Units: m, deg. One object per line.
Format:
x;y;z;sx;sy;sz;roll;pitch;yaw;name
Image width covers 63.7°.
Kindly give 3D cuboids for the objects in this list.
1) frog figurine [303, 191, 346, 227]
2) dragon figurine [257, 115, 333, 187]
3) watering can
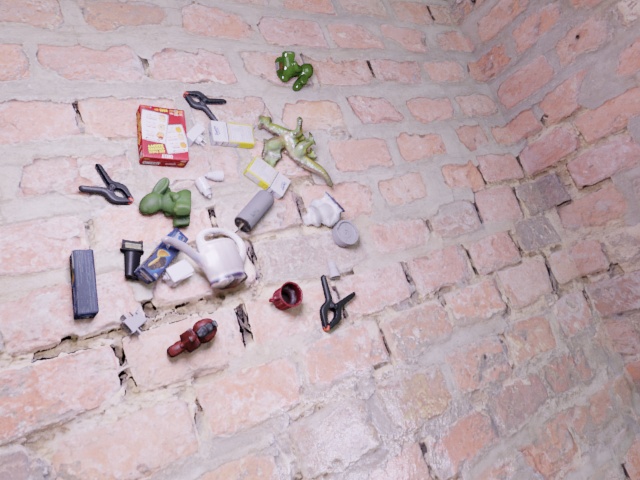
0.006;-0.106;2.104;0.160;0.123;0.136;-41;104;-3;frog figurine
-0.131;-0.362;2.144;0.245;0.120;0.413;-25;80;-21;dragon figurine
-0.366;0.065;1.738;0.349;0.102;0.226;-7;69;-55;watering can
